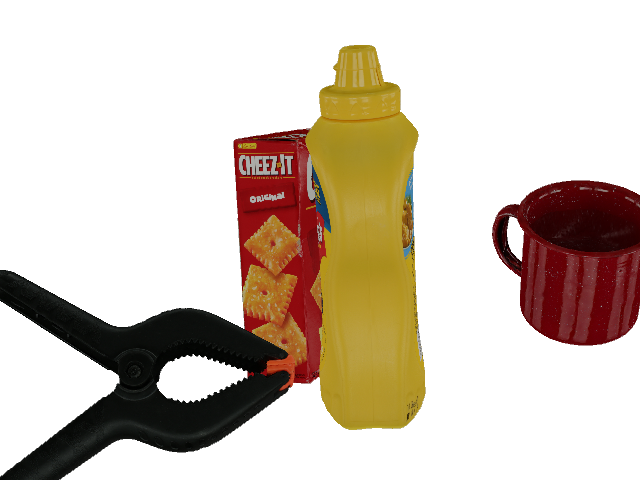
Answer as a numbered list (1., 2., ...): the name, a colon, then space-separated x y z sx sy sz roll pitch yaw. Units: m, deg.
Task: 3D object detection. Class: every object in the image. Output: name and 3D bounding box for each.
1. mug: 0.169 0.013 0.732 0.117 0.081 0.093 22 41 32
2. clamp: -0.123 0.081 0.683 0.210 0.164 0.036 -9 -26 -7
3. cracker box: -0.009 0.007 0.985 0.072 0.214 0.164 2 10 23
4. mustard bottle: 0.024 -0.005 0.558 0.058 0.192 0.096 -2 18 4
